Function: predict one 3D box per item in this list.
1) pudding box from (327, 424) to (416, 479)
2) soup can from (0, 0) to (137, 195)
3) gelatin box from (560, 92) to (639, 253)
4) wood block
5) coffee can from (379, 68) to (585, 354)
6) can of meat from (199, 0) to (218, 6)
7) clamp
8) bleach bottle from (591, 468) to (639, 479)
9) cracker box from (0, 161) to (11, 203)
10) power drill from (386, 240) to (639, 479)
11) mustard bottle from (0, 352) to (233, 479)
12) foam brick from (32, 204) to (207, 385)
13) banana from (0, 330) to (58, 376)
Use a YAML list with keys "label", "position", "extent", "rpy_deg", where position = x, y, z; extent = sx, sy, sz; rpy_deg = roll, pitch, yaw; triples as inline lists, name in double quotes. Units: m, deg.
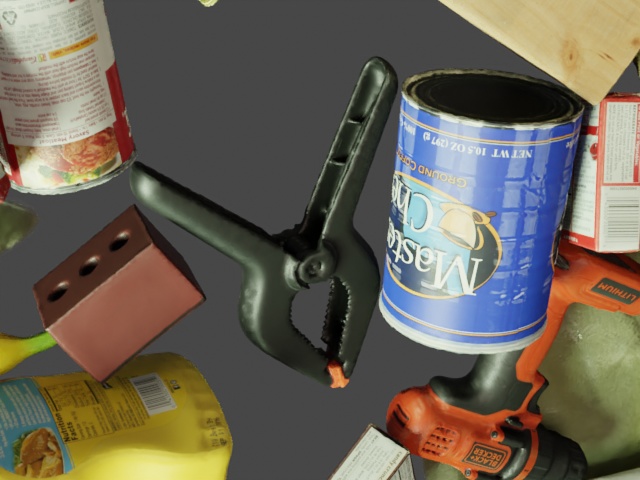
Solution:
- label: "pudding box"
  position: [0.019, 0.189, 0.713]
  extent: [0.113, 0.039, 0.090]
  rpy_deg: [-51, 153, -20]
- label: "soup can"
  position: [-0.132, -0.082, 0.519]
  extent: [0.068, 0.068, 0.102]
  rpy_deg: [-16, 121, -15]
- label: "gelatin box"
  position: [0.161, -0.041, 0.622]
  extent: [0.030, 0.073, 0.089]
  rpy_deg: [0, 97, -9]
- label: "wood block"
  position: [0.081, -0.166, 0.549]
  extent: [0.205, 0.091, 0.090]
  rpy_deg: [26, 105, -32]
- label: "coffee can"
  position: [0.092, -0.019, 0.625]
  extent: [0.102, 0.103, 0.140]
  rpy_deg: [-6, 117, -20]
- label: "can of meat"
  position: [-0.070, -0.175, 0.501]
  extent: [0.083, 0.057, 0.102]
  rpy_deg: [20, 108, -28]
- label: "clamp"
  position: [-0.004, 0.001, 0.638]
  extent: [0.164, 0.036, 0.210]
  rpy_deg: [-31, 128, -12]
- label: "bleach bottle"
  position: [0.252, 0.211, 0.838]
  extent: [0.250, 0.068, 0.103]
  rpy_deg: [-3, 146, -20]
- label: "cracker box"
  position: [-0.269, -0.039, 0.460]
  extent: [0.213, 0.072, 0.164]
  rpy_deg: [-30, 105, -4]
- label: "power drill"
  position: [0.159, 0.091, 0.746]
  extent: [0.184, 0.057, 0.188]
  rpy_deg: [20, 107, -34]
- label: "mustard bottle"
  position: [-0.152, 0.114, 0.587]
  extent: [0.191, 0.096, 0.058]
  rpy_deg: [-6, 127, -30]
- label: "foam brick"
  position: [-0.114, 0.030, 0.599]
  extent: [0.078, 0.053, 0.051]
  rpy_deg: [-40, 125, 0]
- label: "banana"
  position: [-0.230, 0.025, 0.560]
  extent: [0.197, 0.037, 0.069]
  rpy_deg: [42, 76, -36]
